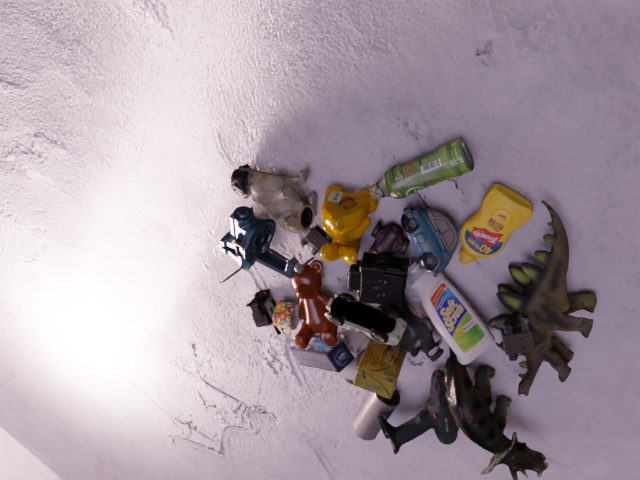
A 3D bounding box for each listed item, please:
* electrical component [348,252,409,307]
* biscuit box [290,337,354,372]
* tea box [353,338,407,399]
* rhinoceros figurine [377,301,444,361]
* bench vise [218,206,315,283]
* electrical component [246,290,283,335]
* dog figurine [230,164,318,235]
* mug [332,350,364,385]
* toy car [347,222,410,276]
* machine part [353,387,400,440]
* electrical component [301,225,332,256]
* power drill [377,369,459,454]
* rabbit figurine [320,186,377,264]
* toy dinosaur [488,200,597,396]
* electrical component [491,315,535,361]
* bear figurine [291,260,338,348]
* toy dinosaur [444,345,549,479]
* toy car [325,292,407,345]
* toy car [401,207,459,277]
[{"bbox_3d":[0.132,0.090,1.226,0.134,0.058,0.114,6,127,10],"label":"electrical component"},{"bbox_3d":[0.002,0.296,1.403,0.203,0.059,0.062,-8,116,58],"label":"biscuit box"},{"bbox_3d":[0.155,0.296,1.322,0.098,0.170,0.068,18,123,15],"label":"tea box"},{"bbox_3d":[0.217,0.212,1.294,0.112,0.073,0.190,-43,78,21],"label":"rhinoceros figurine"},{"bbox_3d":[-0.143,0.031,1.319,0.241,0.129,0.223,29,133,18],"label":"bench vise"},{"bbox_3d":[-0.144,0.201,1.457,0.048,0.075,0.119,-14,114,28],"label":"electrical component"},{"bbox_3d":[-0.115,-0.093,1.277,0.191,0.121,0.172,9,118,35],"label":"dog figurine"},{"bbox_3d":[0.078,0.340,1.441,0.107,0.081,0.109,3,123,34],"label":"mug"},{"bbox_3d":[0.133,0.046,1.265,0.089,0.053,0.202,31,124,1],"label":"toy car"},{"bbox_3d":[0.154,0.473,1.478,0.079,0.079,0.243,28,124,6],"label":"machine part"},{"bbox_3d":[-0.003,-0.004,1.311,0.063,0.021,0.094,44,125,-4],"label":"electrical component"},{"bbox_3d":[0.256,0.453,1.392,0.207,0.086,0.231,-26,117,-4],"label":"power drill"},{"bbox_3d":[0.063,-0.014,1.217,0.122,0.162,0.173,5,138,7],"label":"rabbit figurine"},{"bbox_3d":[0.475,0.145,1.145,0.199,0.105,0.470,16,118,18],"label":"toy dinosaur"},{"bbox_3d":[0.410,0.205,1.138,0.078,0.045,0.102,-18,112,13],"label":"electrical component"},{"bbox_3d":[-0.022,0.157,1.349,0.120,0.132,0.195,-8,120,22],"label":"bear figurine"},{"bbox_3d":[0.374,0.409,1.280,0.131,0.192,0.404,-33,102,31],"label":"toy dinosaur"},{"bbox_3d":[0.105,0.184,1.264,0.202,0.073,0.056,18,156,28],"label":"toy car"},{"bbox_3d":[0.245,-0.009,1.165,0.103,0.109,0.161,-25,95,9],"label":"toy car"}]
